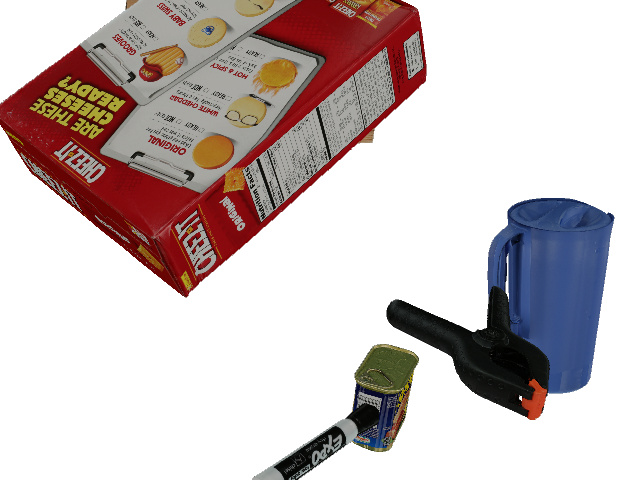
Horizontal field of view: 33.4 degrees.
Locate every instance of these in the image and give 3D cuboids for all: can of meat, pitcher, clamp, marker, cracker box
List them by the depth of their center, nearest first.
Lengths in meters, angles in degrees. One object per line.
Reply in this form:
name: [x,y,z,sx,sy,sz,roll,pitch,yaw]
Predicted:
cracker box: [-0.064,-0.089,0.662,0.164,0.213,0.072,35,-22,33]
marker: [0.000,0.148,0.758,0.020,0.020,0.120,0,20,46]
clamp: [0.149,0.089,0.919,0.120,0.039,0.172,-18,38,-26]
can of meat: [0.071,0.180,1.217,0.057,0.084,0.102,14,24,14]
pitcher: [0.298,0.075,1.395,0.149,0.243,0.144,5,21,14]

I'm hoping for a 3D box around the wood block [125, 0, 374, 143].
wood block: [-0.058,-0.141,0.898,0.206,0.090,0.091,-1,-38,-5]
